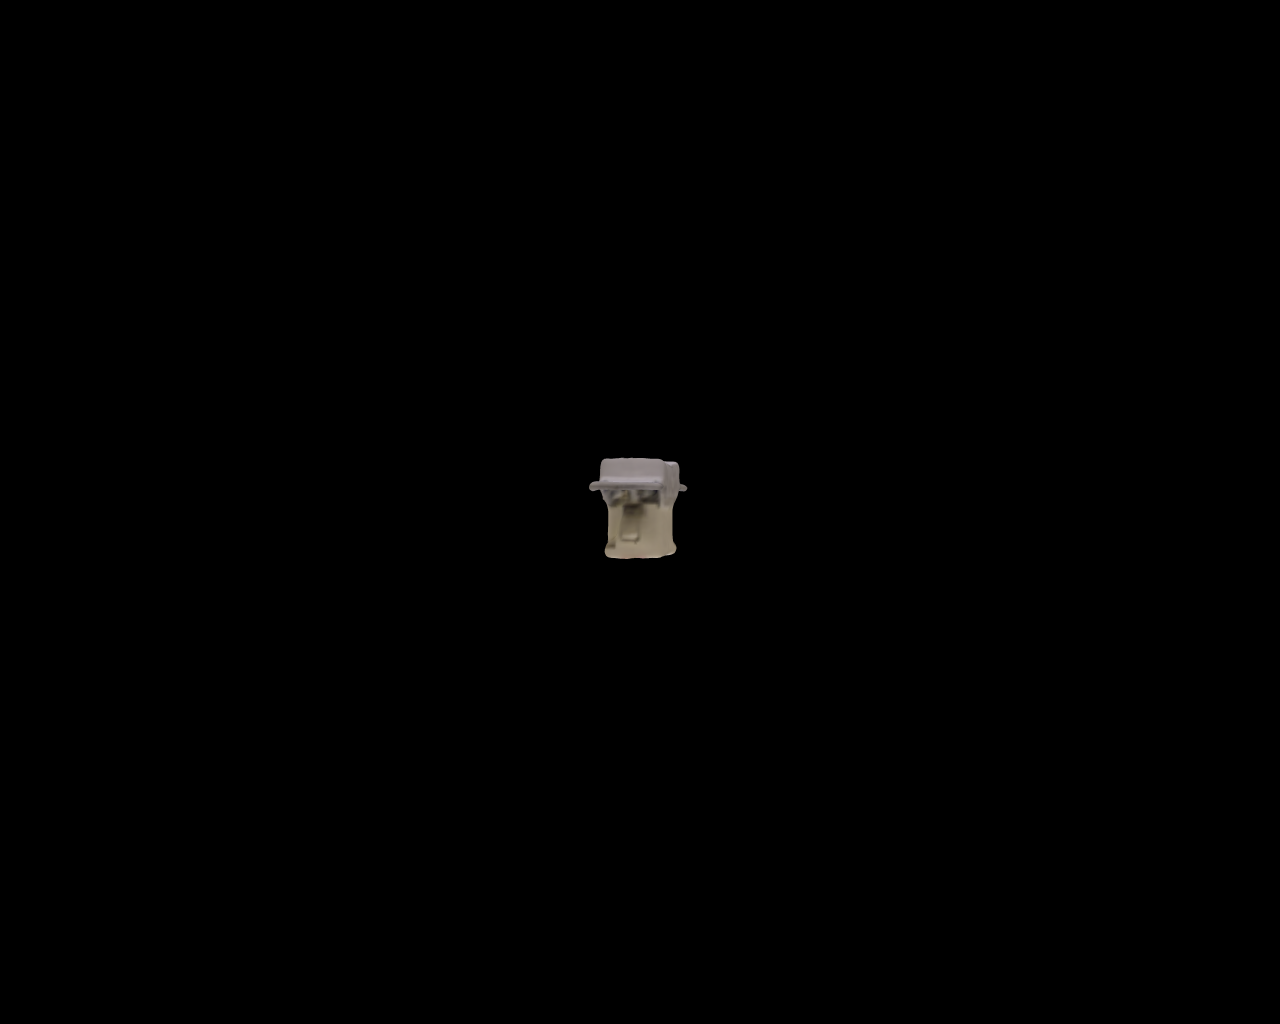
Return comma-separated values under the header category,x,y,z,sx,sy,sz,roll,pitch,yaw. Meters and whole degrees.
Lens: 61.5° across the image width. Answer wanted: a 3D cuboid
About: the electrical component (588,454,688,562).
category,x,y,z,sx,sy,sz,roll,pitch,yaw
electrical component,0.001,-0.003,0.650,0.042,0.063,0.081,0,0,15
